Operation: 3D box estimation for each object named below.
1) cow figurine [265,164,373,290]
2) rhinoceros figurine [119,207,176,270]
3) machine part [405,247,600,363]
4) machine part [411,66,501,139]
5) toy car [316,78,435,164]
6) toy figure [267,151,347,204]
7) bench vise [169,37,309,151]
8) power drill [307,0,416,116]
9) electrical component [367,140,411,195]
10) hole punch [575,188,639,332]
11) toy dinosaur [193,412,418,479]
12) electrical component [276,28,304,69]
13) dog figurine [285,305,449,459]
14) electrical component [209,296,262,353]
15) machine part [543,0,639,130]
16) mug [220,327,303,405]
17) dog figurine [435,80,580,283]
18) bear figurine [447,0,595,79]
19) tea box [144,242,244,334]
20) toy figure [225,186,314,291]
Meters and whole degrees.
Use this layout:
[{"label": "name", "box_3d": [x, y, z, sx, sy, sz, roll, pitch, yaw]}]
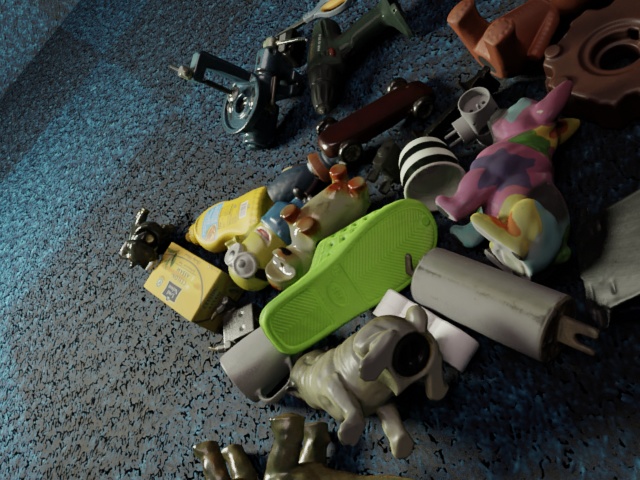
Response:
[{"label": "cow figurine", "box_3d": [-0.002, -0.002, 0.788, 0.195, 0.127, 0.086, -43, 45, -13]}, {"label": "rhinoceros figurine", "box_3d": [-0.334, 0.001, 1.014, 0.112, 0.073, 0.190, -56, 20, -6]}, {"label": "machine part", "box_3d": [0.191, 0.069, 0.610, 0.244, 0.079, 0.079, 22, 78, 43]}, {"label": "machine part", "box_3d": [0.197, -0.187, 0.776, 0.139, 0.084, 0.039, -41, 72, 21]}, {"label": "toy car", "box_3d": [0.089, -0.188, 0.848, 0.202, 0.053, 0.089, -31, 46, -10]}, {"label": "toy figure", "box_3d": [-0.016, -0.111, 0.896, 0.154, 0.064, 0.058, -33, 9, 11]}, {"label": "bench vise", "box_3d": [-0.145, -0.290, 0.991, 0.129, 0.240, 0.223, 22, 97, 49]}, {"label": "power drill", "box_3d": [0.066, -0.346, 0.974, 0.207, 0.086, 0.232, -32, 45, 28]}, {"label": "electrical component", "box_3d": [0.106, -0.117, 0.800, 0.021, 0.063, 0.094, 23, 78, 44]}, {"label": "hole punch", "box_3d": [0.332, 0.019, 0.541, 0.116, 0.092, 0.142, -41, 40, 53]}, {"label": "toy dinosaur", "box_3d": [-0.024, 0.307, 0.613, 0.471, 0.105, 0.198, -28, 57, 33]}, {"label": "electrical component", "box_3d": [-0.073, -0.408, 1.133, 0.075, 0.047, 0.119, -11, 59, 31]}, {"label": "dog figurine", "box_3d": [0.042, 0.139, 0.635, 0.172, 0.121, 0.191, -56, 28, -7]}, {"label": "electrical component", "box_3d": [-0.131, 0.136, 0.836, 0.078, 0.045, 0.102, -23, 51, 26]}, {"label": "machine part", "box_3d": [0.374, -0.224, 0.669, 0.179, 0.056, 0.179, -18, 54, 26]}, {"label": "mug", "box_3d": [-0.070, 0.167, 0.748, 0.107, 0.080, 0.110, -43, 40, -5]}, {"label": "dog figurine", "box_3d": [0.253, -0.078, 0.637, 0.219, 0.108, 0.192, -49, 44, -2]}, {"label": "bear figurine", "box_3d": [0.299, -0.324, 0.742, 0.196, 0.131, 0.120, -45, 48, 14]}, {"label": "tea box", "box_3d": [-0.217, 0.079, 0.923, 0.170, 0.068, 0.098, 20, 76, 42]}, {"label": "toy figure", "box_3d": [-0.070, 0.003, 0.852, 0.180, 0.089, 0.082, -46, 32, -8]}]
